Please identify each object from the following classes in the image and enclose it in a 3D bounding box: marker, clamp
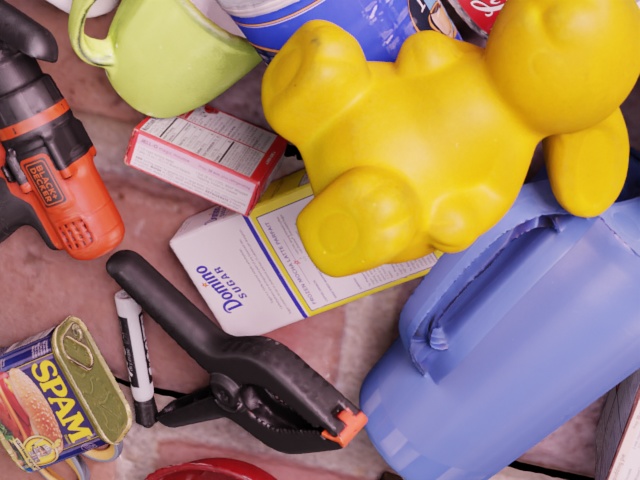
[{"bbox_3d":[-0.140,0.094,0.824,0.020,0.020,0.121,3,117,13],"label":"marker"},{"bbox_3d":[-0.063,0.089,0.740,0.210,0.036,0.164,11,131,39],"label":"clamp"},{"bbox_3d":[-0.244,-0.143,0.678,0.120,0.039,0.171,-40,73,18],"label":"clamp"}]

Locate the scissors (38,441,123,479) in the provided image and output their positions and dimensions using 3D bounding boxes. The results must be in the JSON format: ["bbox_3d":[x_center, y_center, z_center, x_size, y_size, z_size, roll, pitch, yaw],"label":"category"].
[{"bbox_3d":[-0.232,0.122,0.864,0.096,0.016,0.201,-19,111,20],"label":"scissors"}]

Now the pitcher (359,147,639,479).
[{"bbox_3d":[0.123,0.055,0.672,0.149,0.144,0.243,39,122,-1],"label":"pitcher"}]

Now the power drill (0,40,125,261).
[{"bbox_3d":[-0.250,-0.051,0.754,0.188,0.057,0.184,-17,108,23],"label":"power drill"}]

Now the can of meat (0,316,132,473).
[{"bbox_3d":[-0.208,0.121,0.822,0.084,0.057,0.102,-23,103,15],"label":"can of meat"}]

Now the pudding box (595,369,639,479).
[{"bbox_3d":[0.213,0.118,0.706,0.039,0.090,0.113,13,119,8],"label":"pudding box"}]

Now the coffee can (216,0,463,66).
[{"bbox_3d":[0.021,-0.114,0.603,0.103,0.102,0.140,-22,129,23],"label":"coffee can"}]

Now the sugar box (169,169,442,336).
[{"bbox_3d":[-0.005,0.001,0.727,0.176,0.048,0.093,-19,111,26],"label":"sugar box"}]

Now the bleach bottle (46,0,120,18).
[{"bbox_3d":[-0.110,-0.257,0.609,0.102,0.068,0.251,35,117,2],"label":"bleach bottle"}]

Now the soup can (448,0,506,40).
[{"bbox_3d":[0.118,-0.168,0.594,0.102,0.068,0.068,-32,106,25],"label":"soup can"}]

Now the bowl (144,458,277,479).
[{"bbox_3d":[-0.070,0.230,0.851,0.162,0.055,0.162,9,118,17],"label":"bowl"}]

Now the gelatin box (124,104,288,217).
[{"bbox_3d":[-0.073,-0.057,0.696,0.089,0.073,0.030,23,120,2],"label":"gelatin box"}]
